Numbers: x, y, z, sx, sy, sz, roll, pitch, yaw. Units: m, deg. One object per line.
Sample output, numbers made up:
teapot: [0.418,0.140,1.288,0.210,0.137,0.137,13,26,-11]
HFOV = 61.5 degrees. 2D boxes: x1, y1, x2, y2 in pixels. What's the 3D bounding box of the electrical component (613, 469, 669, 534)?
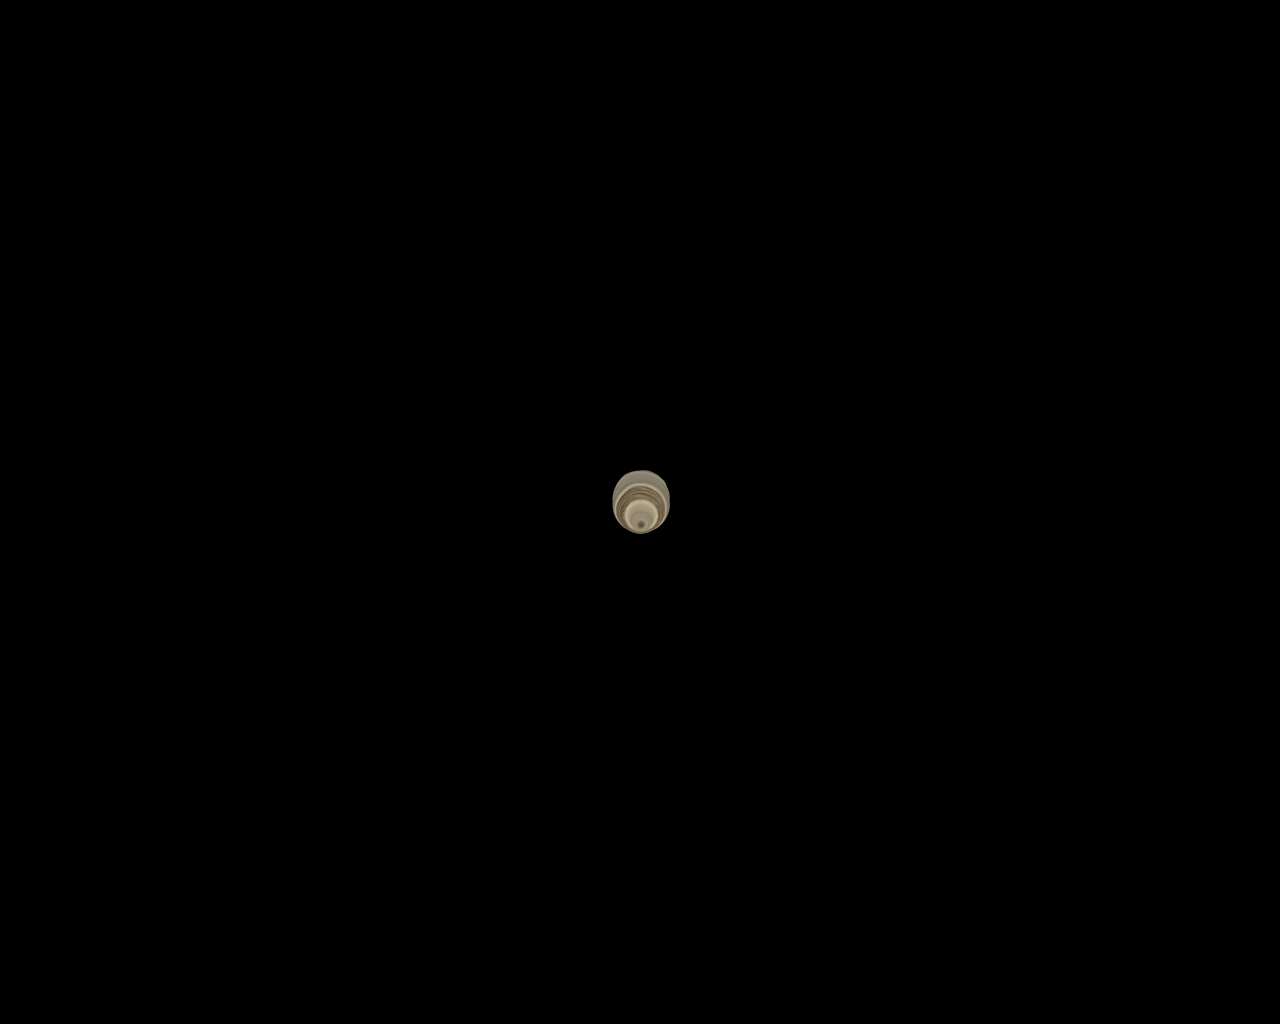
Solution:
electrical component: [0.001,-0.003,0.650,0.035,0.035,0.061,0,20,0]
